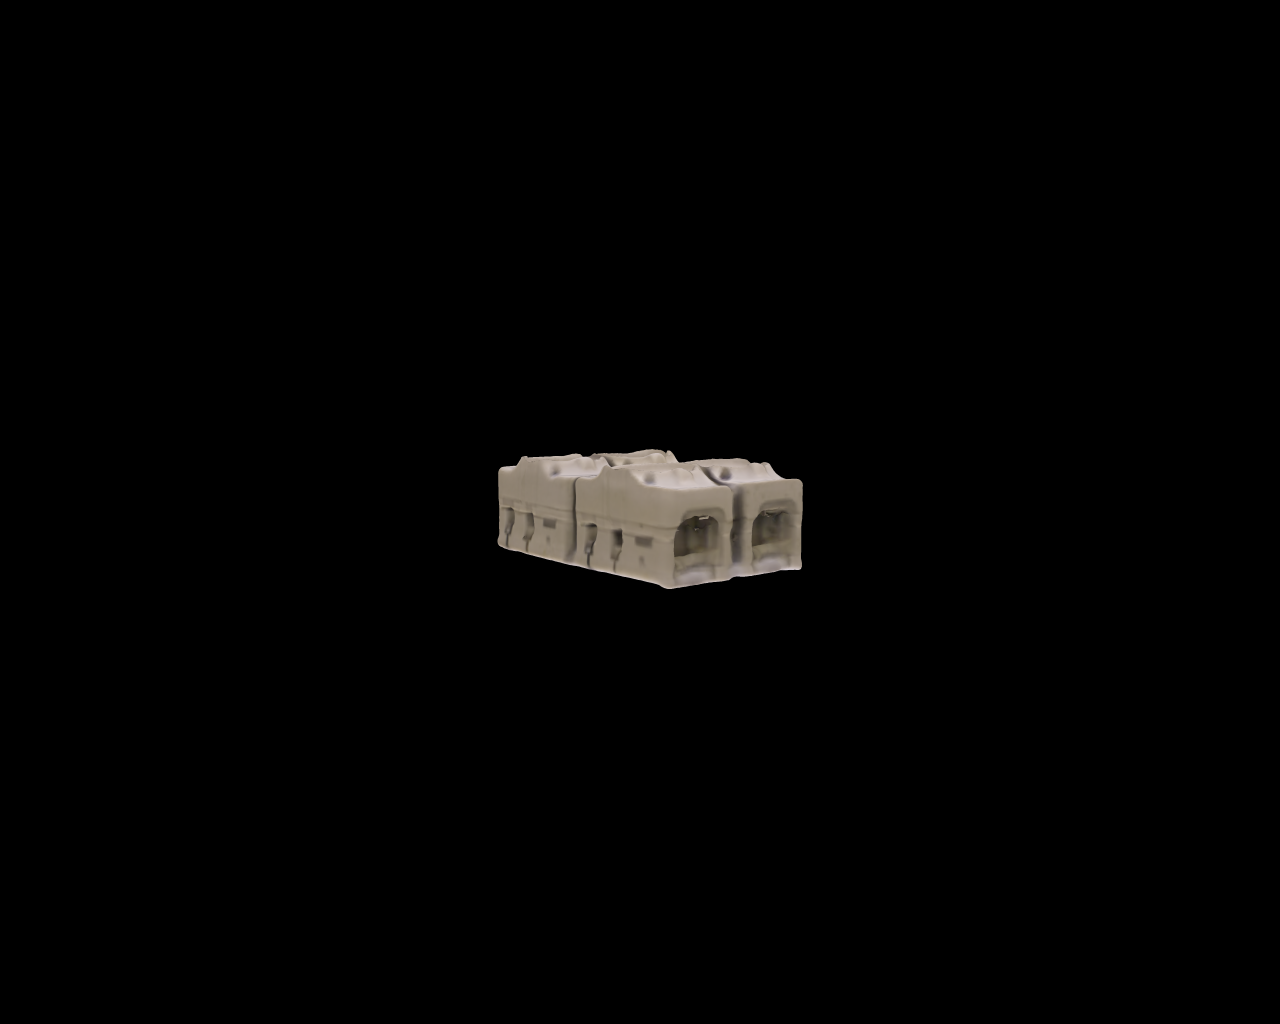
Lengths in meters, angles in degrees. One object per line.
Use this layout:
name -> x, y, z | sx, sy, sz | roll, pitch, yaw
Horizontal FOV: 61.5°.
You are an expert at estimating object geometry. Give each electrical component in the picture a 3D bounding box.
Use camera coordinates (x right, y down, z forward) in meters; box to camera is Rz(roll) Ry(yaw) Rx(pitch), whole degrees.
electrical component -> 0.001, -0.003, 0.650 | 0.105, 0.060, 0.186 | -5, 9, -35
